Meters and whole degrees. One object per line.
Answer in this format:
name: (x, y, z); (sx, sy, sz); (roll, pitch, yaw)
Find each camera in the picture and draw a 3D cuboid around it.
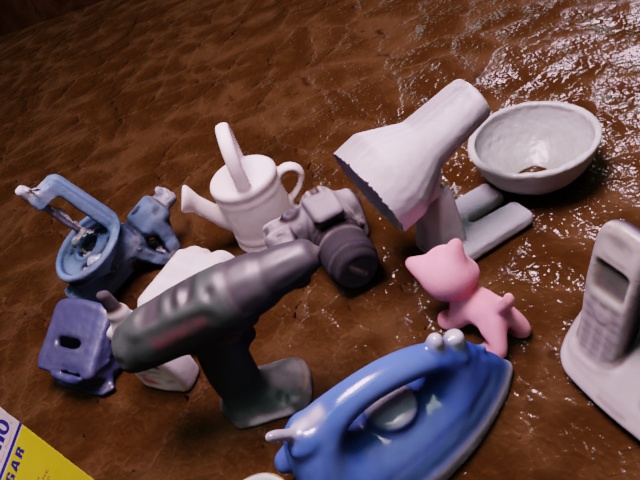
camera: (0.007, 0.003, 0.752); (0.143, 0.101, 0.136); (-27, 41, -5)

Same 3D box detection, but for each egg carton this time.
egg carton: (-0.175, 0.075, 0.778); (0.107, 0.070, 0.150); (8, 49, 30)

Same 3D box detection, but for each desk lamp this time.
desk lamp: (0.137, -0.070, 0.686); (0.203, 0.214, 0.117); (-31, 41, -10)

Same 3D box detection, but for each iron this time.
iron: (0.071, 0.151, 0.532); (0.258, 0.142, 0.118); (-32, 42, -11)

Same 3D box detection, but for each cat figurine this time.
cat figurine: (0.158, 0.053, 0.618); (0.067, 0.118, 0.127); (-40, 44, -19)

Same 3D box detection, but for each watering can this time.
watering can: (-0.111, -0.074, 0.814); (0.173, 0.194, 0.100); (-35, 42, -14)

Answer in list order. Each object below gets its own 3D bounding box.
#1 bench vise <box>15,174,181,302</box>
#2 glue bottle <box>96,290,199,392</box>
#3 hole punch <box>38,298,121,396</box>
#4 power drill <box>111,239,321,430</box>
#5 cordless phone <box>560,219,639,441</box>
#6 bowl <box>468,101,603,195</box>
bench vise: (-0.323, -0.029, 0.840); (0.121, 0.220, 0.208); (14, 52, 35)
glue bottle: (-0.211, 0.117, 0.669); (0.078, 0.173, 0.037); (-3, 44, 21)
hole punch: (-0.312, 0.139, 0.752); (0.108, 0.091, 0.101); (3, 47, 27)
power drill: (-0.082, 0.105, 0.598); (0.229, 0.209, 0.075); (-19, 41, 4)
cordless phone: (0.279, 0.080, 0.483); (0.094, 0.185, 0.147); (-32, 42, -11)
bowl: (0.288, -0.113, 0.772); (0.167, 0.075, 0.167); (-12, 42, 11)
